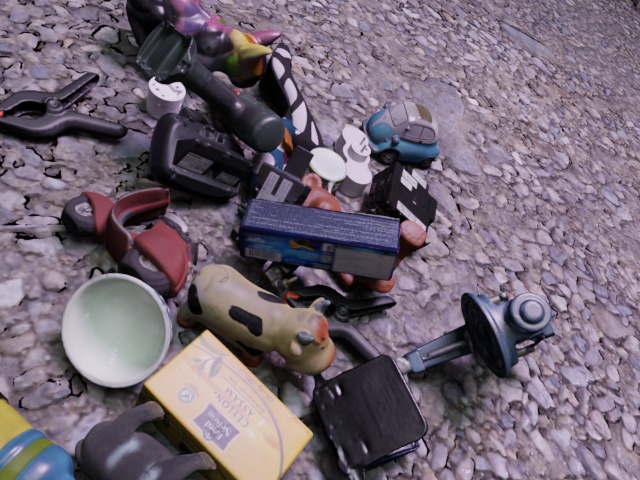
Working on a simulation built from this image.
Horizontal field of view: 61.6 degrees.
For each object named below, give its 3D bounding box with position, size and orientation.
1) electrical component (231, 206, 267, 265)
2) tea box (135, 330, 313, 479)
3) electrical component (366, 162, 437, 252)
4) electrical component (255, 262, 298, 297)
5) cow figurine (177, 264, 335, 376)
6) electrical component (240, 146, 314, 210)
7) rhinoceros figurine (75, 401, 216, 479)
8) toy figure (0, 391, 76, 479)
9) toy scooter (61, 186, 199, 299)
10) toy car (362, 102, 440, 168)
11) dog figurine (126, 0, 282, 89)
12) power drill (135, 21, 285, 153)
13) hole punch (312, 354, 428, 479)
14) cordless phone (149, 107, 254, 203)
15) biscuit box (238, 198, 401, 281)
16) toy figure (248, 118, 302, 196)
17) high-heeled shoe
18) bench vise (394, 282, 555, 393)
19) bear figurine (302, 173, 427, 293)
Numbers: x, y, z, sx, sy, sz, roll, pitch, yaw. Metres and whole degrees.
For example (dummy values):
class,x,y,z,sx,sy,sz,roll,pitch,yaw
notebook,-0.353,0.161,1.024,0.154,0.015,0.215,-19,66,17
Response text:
class,x,y,z,sx,sy,sz,roll,pitch,yaw
electrical component,-0.097,-0.009,0.780,0.094,0.021,0.063,47,48,11
tea box,-0.105,0.195,0.587,0.170,0.068,0.098,42,46,5
electrical component,0.140,-0.061,0.903,0.114,0.058,0.134,43,43,-23
electrical component,-0.041,0.040,0.734,0.045,0.078,0.102,47,48,6
cow figurine,-0.068,0.095,0.645,0.195,0.127,0.085,32,50,0
electrical component,-0.051,-0.078,0.763,0.075,0.119,0.047,33,5,9
rhinoceros figurine,-0.156,0.249,0.514,0.190,0.073,0.112,48,47,12
toy figure,-0.287,0.196,0.482,0.180,0.082,0.089,29,27,4
toy scooter,-0.219,-0.010,0.683,0.184,0.075,0.135,41,45,11
toy car,0.168,-0.206,1.022,0.161,0.103,0.109,9,53,-20
dog figurine,-0.178,-0.336,0.867,0.219,0.191,0.108,1,41,9
power drill,-0.162,-0.216,0.782,0.232,0.086,0.207,42,0,40
hole punch,0.059,0.217,0.658,0.116,0.092,0.142,-22,62,-5
cordless phone,-0.190,-0.151,0.786,0.146,0.088,0.184,18,34,-49
biscuit box,-0.001,-0.002,0.694,0.203,0.059,0.063,10,45,3
toy figure,-0.071,-0.130,0.839,0.064,0.057,0.154,14,69,-4
high-heeled shoe,-0.040,-0.257,0.966,0.145,0.086,0.249,24,53,-13
bench vise,0.214,0.138,0.755,0.241,0.223,0.129,-21,82,-4
bear figurine,0.036,-0.017,0.788,0.196,0.132,0.120,41,75,-3
